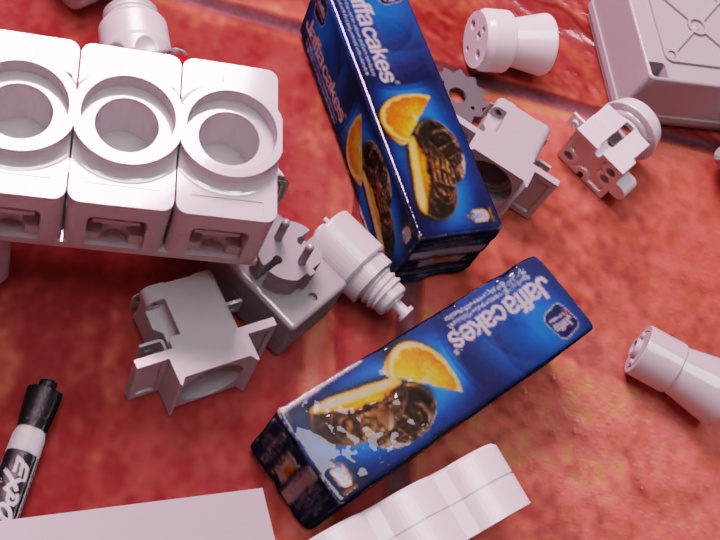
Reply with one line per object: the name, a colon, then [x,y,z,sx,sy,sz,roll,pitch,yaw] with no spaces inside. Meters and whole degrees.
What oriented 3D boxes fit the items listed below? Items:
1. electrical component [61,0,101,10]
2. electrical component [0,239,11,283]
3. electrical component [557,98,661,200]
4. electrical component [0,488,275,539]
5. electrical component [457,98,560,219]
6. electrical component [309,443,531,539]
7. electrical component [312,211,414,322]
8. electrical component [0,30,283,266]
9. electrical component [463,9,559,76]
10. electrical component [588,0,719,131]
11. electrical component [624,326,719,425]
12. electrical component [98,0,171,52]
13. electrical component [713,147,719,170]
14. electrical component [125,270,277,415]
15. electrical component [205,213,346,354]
electrical component: [-0.164,-0.197,0.689,0.078,0.040,0.040,-35,79,-31]
electrical component: [-0.274,0.016,0.521,0.105,0.060,0.186,40,57,4]
electrical component: [0.178,-0.089,0.754,0.055,0.048,0.066,-39,81,-24]
electrical component: [-0.113,0.159,0.487,0.150,0.061,0.089,-1,60,-31]
electrical component: [0.093,-0.076,0.717,0.081,0.042,0.063,33,53,-3]
electrical component: [0.035,0.153,0.565,0.138,0.052,0.073,-22,72,-28]
electrical component: [0.000,0.000,0.642,0.078,0.040,0.040,44,57,7]
electrical component: [-0.119,-0.061,0.541,0.150,0.061,0.089,6,64,-16]
electrical component: [0.107,-0.162,0.767,0.055,0.045,0.045,0,63,-20]
electrical component: [0.239,-0.166,0.811,0.109,0.056,0.108,3,63,-19]
electrical component: [0.202,0.064,0.682,0.065,0.044,0.044,29,57,2]
electrical component: [-0.141,-0.149,0.670,0.043,0.043,0.062,-3,64,-22]
electrical component: [0.326,-0.086,0.803,0.138,0.052,0.073,-37,101,-32]
electrical component: [-0.092,0.037,0.588,0.081,0.042,0.063,-17,66,-28]
electrical component: [-0.044,-0.002,0.606,0.065,0.076,0.047,45,58,7]
